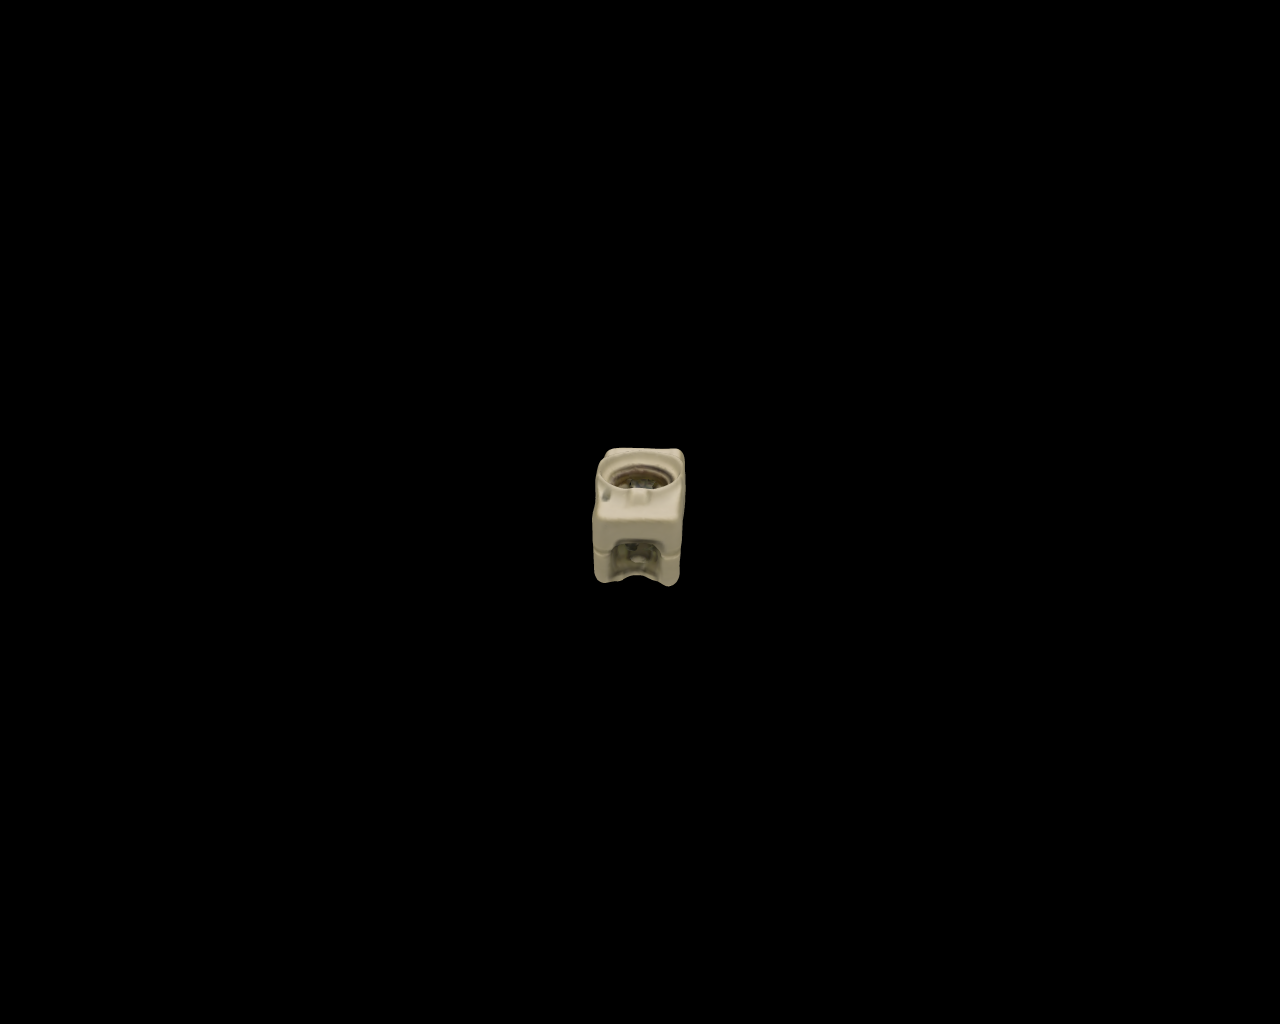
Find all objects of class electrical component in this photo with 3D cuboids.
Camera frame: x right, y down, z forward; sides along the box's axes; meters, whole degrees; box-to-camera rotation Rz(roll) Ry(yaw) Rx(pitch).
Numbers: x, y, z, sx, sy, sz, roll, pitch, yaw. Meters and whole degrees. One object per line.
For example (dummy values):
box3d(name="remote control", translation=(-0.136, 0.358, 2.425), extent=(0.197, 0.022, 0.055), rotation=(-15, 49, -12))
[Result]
box3d(name="electrical component", translation=(0.001, -0.003, 0.650), extent=(0.050, 0.055, 0.090), rotation=(2, 31, 3))
